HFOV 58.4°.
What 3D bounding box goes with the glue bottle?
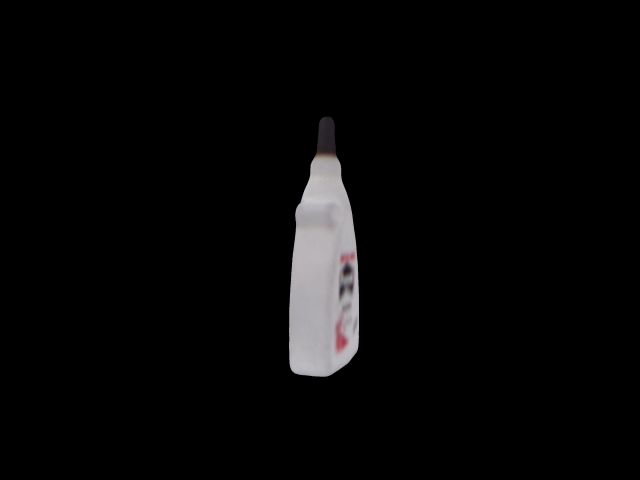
[{"bbox_3d":[0.004,0.001,0.400,0.037,0.173,0.078,1,4,16],"label":"glue bottle"}]
